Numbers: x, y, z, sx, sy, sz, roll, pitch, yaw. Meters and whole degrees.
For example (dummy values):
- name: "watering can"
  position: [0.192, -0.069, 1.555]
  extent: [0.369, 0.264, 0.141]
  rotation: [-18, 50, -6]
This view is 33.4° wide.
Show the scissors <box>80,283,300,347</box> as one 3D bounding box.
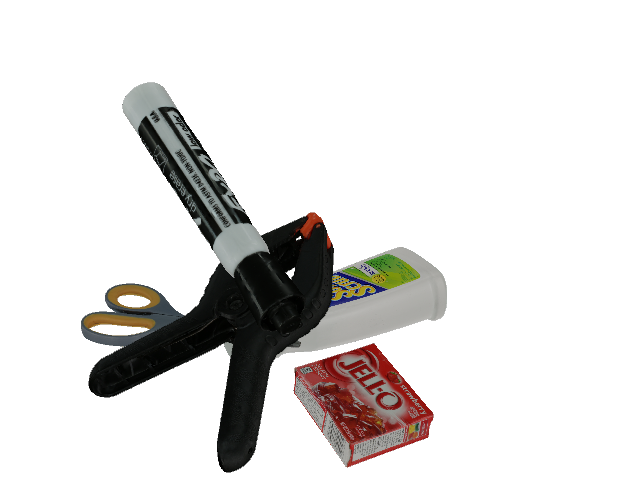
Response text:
- name: "scissors"
  position: [-0.123, 0.072, 1.010]
  extent: [0.201, 0.016, 0.096]
  rotation: [0, 33, -7]

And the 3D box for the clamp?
- name: "clamp"
  position: [-0.042, 0.056, 0.627]
  extent: [0.120, 0.171, 0.039]
  rotation: [34, -21, 32]

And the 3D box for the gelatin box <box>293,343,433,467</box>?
- name: "gelatin box"
  position: [0.031, 0.123, 0.812]
  extent: [0.073, 0.030, 0.089]
  rotation: [-14, 41, -25]

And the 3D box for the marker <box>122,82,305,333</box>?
- name: "marker"
  position: [-0.040, -0.013, 0.390]
  extent: [0.020, 0.020, 0.121]
  rotation: [0, 44, -44]

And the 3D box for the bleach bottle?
- name: "bleach bottle"
  position: [0.013, 0.081, 1.192]
  extent: [0.250, 0.068, 0.103]
  rotation: [-19, 34, -26]
